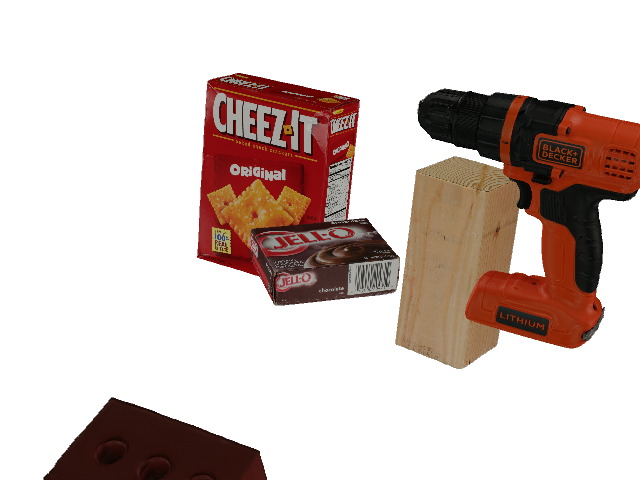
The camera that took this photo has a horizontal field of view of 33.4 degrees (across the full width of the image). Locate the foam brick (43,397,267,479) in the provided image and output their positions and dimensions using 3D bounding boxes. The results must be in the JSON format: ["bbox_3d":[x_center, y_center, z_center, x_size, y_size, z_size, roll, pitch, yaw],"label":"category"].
[{"bbox_3d":[-0.067,0.112,0.450,0.078,0.051,0.053,15,42,23],"label":"foam brick"}]

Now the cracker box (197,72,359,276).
[{"bbox_3d":[-0.052,-0.065,1.195,0.164,0.214,0.072,16,23,26],"label":"cracker box"}]

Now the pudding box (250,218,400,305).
[{"bbox_3d":[0.002,0.017,0.931,0.113,0.039,0.090,-4,26,-16],"label":"pudding box"}]

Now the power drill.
[{"bbox_3d":[0.156,-0.019,0.816,0.185,0.188,0.057,16,34,25],"label":"power drill"}]

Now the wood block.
[{"bbox_3d":[0.153,0.023,1.180,0.090,0.206,0.090,19,25,32],"label":"wood block"}]
